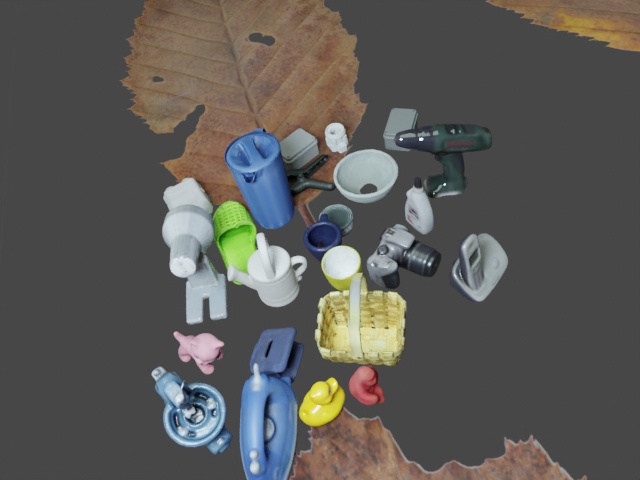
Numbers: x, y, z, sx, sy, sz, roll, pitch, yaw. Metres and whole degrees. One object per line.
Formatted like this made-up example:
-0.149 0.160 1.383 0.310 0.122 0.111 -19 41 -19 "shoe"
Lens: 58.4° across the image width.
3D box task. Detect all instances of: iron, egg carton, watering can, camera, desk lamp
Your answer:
-0.110 0.371 1.094 0.118 0.142 0.258 -7 53 6 "iron"
-0.353 -0.099 1.541 0.107 0.069 0.150 -30 54 -11 "egg carton"
-0.119 0.065 1.292 0.173 0.194 0.100 -31 54 -12 "watering can"
0.196 0.040 1.307 0.136 0.101 0.143 23 61 26 "camera"
-0.288 0.053 1.322 0.118 0.214 0.203 -13 52 2 "desk lamp"

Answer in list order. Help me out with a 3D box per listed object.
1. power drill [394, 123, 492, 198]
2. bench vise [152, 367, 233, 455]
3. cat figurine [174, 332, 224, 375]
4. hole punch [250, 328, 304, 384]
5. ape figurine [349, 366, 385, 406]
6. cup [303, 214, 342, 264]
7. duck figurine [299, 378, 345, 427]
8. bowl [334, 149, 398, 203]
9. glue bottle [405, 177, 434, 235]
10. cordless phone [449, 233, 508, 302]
0.299 -0.199 1.398 0.229 0.209 0.075 -11 52 3 "power drill"
-0.278 0.320 1.117 0.206 0.220 0.122 18 59 23 "bench vise"
-0.263 0.232 1.244 0.127 0.118 0.067 20 60 24 "cat figurine"
-0.097 0.243 1.219 0.101 0.091 0.109 6 55 16 "hole punch"
0.093 0.284 1.150 0.076 0.092 0.078 12 57 19 "ape figurine"
0.013 0.005 1.374 0.091 0.095 0.117 -4 53 9 "cup"
0.000 0.319 1.146 0.105 0.086 0.077 -38 55 -17 "duck figurine"
0.121 -0.152 1.482 0.167 0.075 0.167 -5 53 7 "bowl"
0.232 -0.088 1.350 0.037 0.173 0.078 -37 55 -16 "glue bottle"
0.343 0.032 1.230 0.093 0.185 0.148 26 63 27 "cordless phone"
